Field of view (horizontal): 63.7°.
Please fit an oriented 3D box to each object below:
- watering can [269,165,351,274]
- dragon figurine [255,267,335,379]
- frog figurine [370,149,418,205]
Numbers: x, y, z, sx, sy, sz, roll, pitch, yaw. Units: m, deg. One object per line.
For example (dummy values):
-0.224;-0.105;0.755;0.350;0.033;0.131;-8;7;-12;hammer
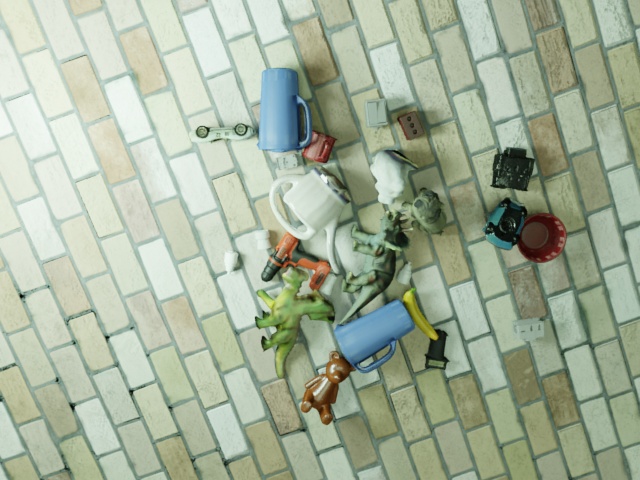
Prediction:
0.005;-0.080;1.591;0.224;0.104;0.347;-43;95;4;watering can
-0.069;0.258;1.628;0.242;0.124;0.403;-12;116;4;dragon figurine
0.209;-0.193;1.582;0.139;0.123;0.158;39;107;26;frog figurine
